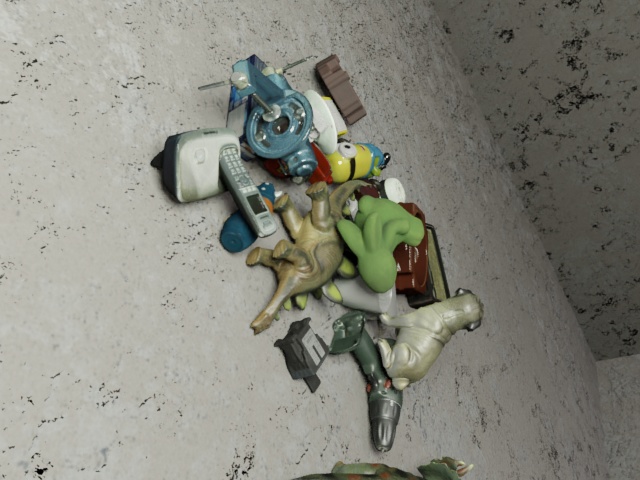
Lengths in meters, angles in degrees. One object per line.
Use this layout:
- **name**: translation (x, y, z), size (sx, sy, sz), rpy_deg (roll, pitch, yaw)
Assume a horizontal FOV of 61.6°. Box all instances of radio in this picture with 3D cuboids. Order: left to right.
- **radio**: translation (0.267, 0.066, 1.402), size (0.131, 0.073, 0.229), rpy_deg (17, 58, -53)

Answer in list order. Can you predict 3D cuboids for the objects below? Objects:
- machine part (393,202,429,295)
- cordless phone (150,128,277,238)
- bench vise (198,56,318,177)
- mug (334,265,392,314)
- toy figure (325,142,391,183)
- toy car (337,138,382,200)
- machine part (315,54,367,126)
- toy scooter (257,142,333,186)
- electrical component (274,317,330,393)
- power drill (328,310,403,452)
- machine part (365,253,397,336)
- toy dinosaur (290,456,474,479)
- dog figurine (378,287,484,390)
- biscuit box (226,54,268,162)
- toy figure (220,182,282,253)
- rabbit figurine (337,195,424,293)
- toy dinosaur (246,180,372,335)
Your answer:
- **machine part**: translation (0.193, 0.024, 1.252), size (0.201, 0.087, 0.201), rpy_deg (25, 64, -64)
- **cordless phone**: translation (-0.147, -0.072, 0.797), size (0.184, 0.089, 0.146), rpy_deg (57, 31, 3)
- **bench vise**: translation (-0.077, -0.222, 0.868), size (0.240, 0.129, 0.223), rpy_deg (30, 48, -62)
- **mug**: translation (0.081, 0.087, 1.056), size (0.080, 0.107, 0.109), rpy_deg (47, 48, -56)
- **toy figure**: translation (0.080, -0.168, 1.169), size (0.180, 0.082, 0.089), rpy_deg (-6, 96, -49)
- **toy car**: translation (0.073, -0.147, 1.251), size (0.202, 0.053, 0.089), rpy_deg (46, 58, -31)
- **machine part**: translation (0.053, -0.361, 1.292), size (0.179, 0.056, 0.179), rpy_deg (58, 10, -16)
- **toy scooter**: translation (-0.037, -0.149, 1.044), size (0.135, 0.075, 0.184), rpy_deg (48, 28, -1)
- **electrical component**: translation (-0.021, 0.199, 0.904), size (0.119, 0.048, 0.075), rpy_deg (62, 32, -8)
- **power drill**: translation (0.097, 0.251, 1.024), size (0.207, 0.086, 0.232), rpy_deg (50, 34, -22)
- **machine part**: translation (0.118, 0.079, 1.125), size (0.079, 0.079, 0.243), rpy_deg (-8, 95, -58)
- **toy dinosaur**: translation (0.126, 0.414, 0.864), size (0.404, 0.192, 0.131), rpy_deg (29, 47, -49)
- **dog figurine**: translation (0.218, 0.188, 1.012), size (0.121, 0.191, 0.172), rpy_deg (36, 43, -49)
- **biscuit box**: translation (-0.128, -0.245, 0.990), size (0.062, 0.059, 0.203), rpy_deg (34, 46, -43)
- **toy figure**: translation (-0.114, -0.042, 0.890), size (0.064, 0.058, 0.154), rpy_deg (37, 41, -8)
- **rabbit figurine**: translation (0.110, 0.007, 0.967), size (0.159, 0.121, 0.170), rpy_deg (49, 37, -38)
- **toy dinosaur**: translation (-0.002, -0.003, 0.995), size (0.198, 0.105, 0.471), rpy_deg (58, 44, -31)
